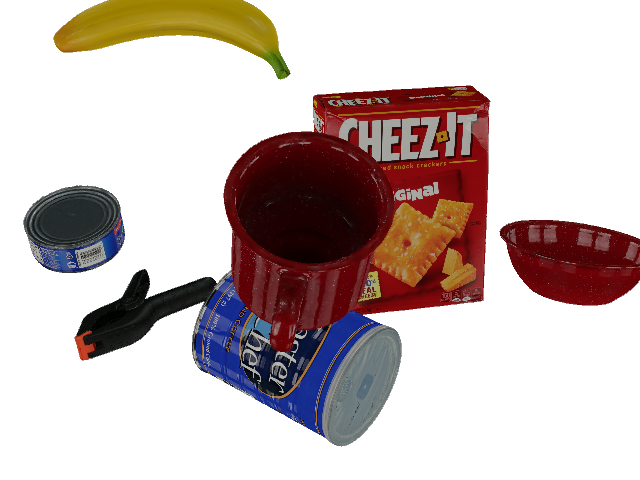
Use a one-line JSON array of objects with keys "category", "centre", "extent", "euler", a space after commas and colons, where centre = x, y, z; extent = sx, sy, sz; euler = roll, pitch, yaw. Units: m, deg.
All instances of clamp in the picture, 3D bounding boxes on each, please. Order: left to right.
[{"category": "clamp", "centre": [-0.195, 0.078, 1.170], "extent": [0.120, 0.039, 0.171], "euler": [-6, 25, 30]}]

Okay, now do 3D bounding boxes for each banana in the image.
[{"category": "banana", "centre": [-0.121, -0.180, 0.895], "extent": [0.198, 0.069, 0.037], "euler": [6, -34, -1]}]

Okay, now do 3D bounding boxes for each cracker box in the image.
[{"category": "cracker box", "centre": [0.080, -0.038, 1.054], "extent": [0.164, 0.214, 0.072], "euler": [-5, 21, -9]}]

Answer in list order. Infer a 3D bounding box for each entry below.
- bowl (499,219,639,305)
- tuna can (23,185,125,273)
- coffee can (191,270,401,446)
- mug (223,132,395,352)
[{"category": "bowl", "centre": [0.263, 0.026, 1.103], "extent": [0.162, 0.055, 0.162], "euler": [5, 17, -2]}, {"category": "tuna can", "centre": [-0.219, -0.010, 0.957], "extent": [0.086, 0.034, 0.086], "euler": [-2, 41, 2]}, {"category": "coffee can", "centre": [-0.019, 0.091, 0.874], "extent": [0.140, 0.103, 0.102], "euler": [24, 12, 28]}, {"category": "mug", "centre": [-0.011, 0.009, 0.602], "extent": [0.093, 0.117, 0.081], "euler": [9, -34, -1]}]
